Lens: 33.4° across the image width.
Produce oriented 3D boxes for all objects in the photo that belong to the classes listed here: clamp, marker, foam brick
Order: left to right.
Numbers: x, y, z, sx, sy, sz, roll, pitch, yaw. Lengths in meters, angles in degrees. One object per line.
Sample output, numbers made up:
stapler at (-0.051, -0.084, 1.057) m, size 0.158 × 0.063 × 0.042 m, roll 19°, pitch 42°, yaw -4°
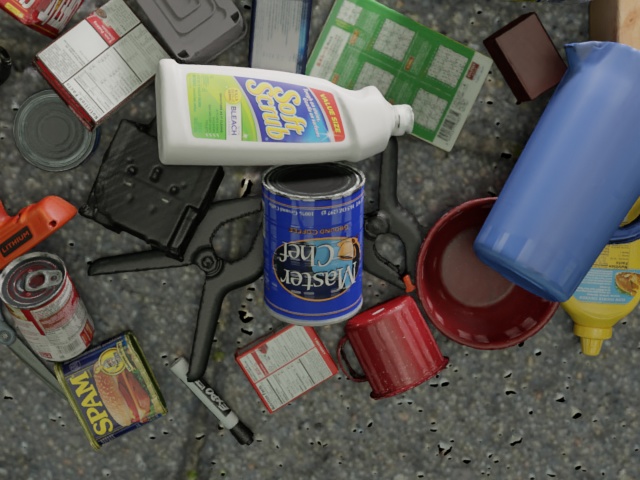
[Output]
clamp at (-0.127, 0.020, 1.114) m, size 0.164 × 0.036 × 0.210 m, roll 40°, pitch 89°, yaw -3°
marker at (-0.114, 0.175, 1.144) m, size 0.020 × 0.020 × 0.121 m, roll -41°, pitch 99°, yaw 1°
clamp at (0.065, -0.028, 1.121) m, size 0.120 × 0.039 × 0.171 m, roll -35°, pitch 102°, yaw 20°
foam brick at (0.215, -0.190, 1.111) m, size 0.051 × 0.053 × 0.078 m, roll -33°, pitch 99°, yaw -1°

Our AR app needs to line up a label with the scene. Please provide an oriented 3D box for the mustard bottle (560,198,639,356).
mustard bottle at (0.299, 0.029, 1.143) m, size 0.096 × 0.058 × 0.192 m, roll 3°, pitch 97°, yaw -4°

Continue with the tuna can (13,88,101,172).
tuna can at (-0.268, -0.112, 1.086) m, size 0.086 × 0.034 × 0.086 m, roll -1°, pitch 97°, yaw -5°

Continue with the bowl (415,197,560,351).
bowl at (0.176, 0.033, 1.134) m, size 0.162 × 0.055 × 0.162 m, roll -1°, pitch 97°, yaw -5°

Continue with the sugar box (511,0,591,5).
sugar box at (0.190, -0.266, 1.079) m, size 0.176 × 0.093 × 0.048 m, roll 5°, pitch 97°, yaw -5°

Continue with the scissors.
scissors at (-0.324, 0.079, 1.115) m, size 0.201 × 0.016 × 0.096 m, roll 32°, pitch 93°, yaw -8°

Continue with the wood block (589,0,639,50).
wood block at (0.332, -0.290, 1.090) m, size 0.090 × 0.091 × 0.206 m, roll -3°, pitch 97°, yaw -5°

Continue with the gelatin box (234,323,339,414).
gelatin box at (-0.036, 0.131, 1.140) m, size 0.089 × 0.030 × 0.073 m, roll -31°, pitch 100°, yaw 0°

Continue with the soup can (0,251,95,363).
soup can at (-0.271, 0.069, 1.065) m, size 0.068 × 0.068 × 0.102 m, roll -16°, pitch 141°, yaw -3°

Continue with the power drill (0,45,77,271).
power drill at (-0.327, -0.077, 1.051) m, size 0.185 × 0.057 × 0.187 m, roll -33°, pitch 99°, yaw 24°

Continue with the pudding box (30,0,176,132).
pudding box at (-0.215, -0.177, 1.063) m, size 0.113 × 0.039 × 0.090 m, roll -43°, pitch 100°, yaw -20°

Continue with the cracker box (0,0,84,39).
cracker box at (-0.222, -0.295, 1.002) m, size 0.072 × 0.164 × 0.214 m, roll 38°, pitch 92°, yaw -7°

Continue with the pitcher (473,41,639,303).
pitcher at (0.264, -0.059, 1.050) m, size 0.149 × 0.145 × 0.243 m, roll 30°, pitch 87°, yaw 25°

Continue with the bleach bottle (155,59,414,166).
bleach bottle at (-0.032, -0.125, 1.048) m, size 0.250 × 0.068 × 0.102 m, roll -2°, pitch 80°, yaw -13°

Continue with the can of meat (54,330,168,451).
can of meat at (-0.216, 0.155, 1.114) m, size 0.084 × 0.057 × 0.102 m, roll -25°, pitch 98°, yaw -4°

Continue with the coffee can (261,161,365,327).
coffee can at (-0.007, 0.001, 1.069) m, size 0.102 × 0.103 × 0.140 m, roll -2°, pitch 116°, yaw -5°

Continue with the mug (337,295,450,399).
mug at (0.068, 0.113, 1.125) m, size 0.117 × 0.093 × 0.081 m, roll -23°, pitch 95°, yaw 35°
